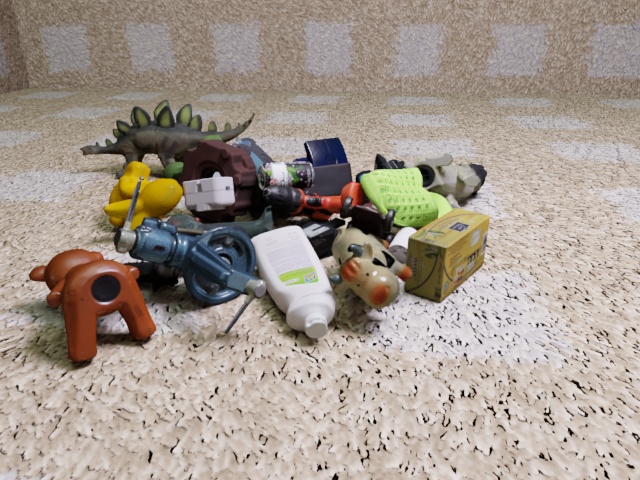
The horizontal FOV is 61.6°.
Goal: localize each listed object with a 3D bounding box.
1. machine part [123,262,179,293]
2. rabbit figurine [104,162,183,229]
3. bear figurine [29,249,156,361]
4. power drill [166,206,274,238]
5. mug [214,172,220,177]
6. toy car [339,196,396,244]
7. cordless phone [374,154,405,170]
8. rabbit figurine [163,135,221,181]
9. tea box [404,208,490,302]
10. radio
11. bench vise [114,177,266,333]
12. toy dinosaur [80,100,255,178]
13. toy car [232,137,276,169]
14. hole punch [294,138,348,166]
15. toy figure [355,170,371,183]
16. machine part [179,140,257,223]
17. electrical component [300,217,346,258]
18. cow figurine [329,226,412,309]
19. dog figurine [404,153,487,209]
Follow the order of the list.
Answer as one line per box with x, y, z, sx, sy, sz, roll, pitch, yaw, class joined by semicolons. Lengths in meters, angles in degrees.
-0.298;0.056;0.874;0.139;0.039;0.084;-2;28;-6;machine part
-0.347;-0.081;1.059;0.173;0.121;0.162;-2;36;41;rabbit figurine
-0.330;0.079;0.758;0.120;0.131;0.196;-18;11;-38;bear figurine
-0.187;-0.021;0.993;0.207;0.085;0.232;1;13;-9;power drill
-0.222;-0.116;1.235;0.107;0.080;0.110;2;14;-24;mug
0.084;-0.029;0.923;0.089;0.053;0.202;20;-13;12;toy car
0.218;-0.141;1.296;0.184;0.088;0.147;9;22;-6;cordless phone
-0.308;-0.164;1.337;0.170;0.121;0.159;-19;31;3;rabbit figurine
0.208;0.019;0.873;0.068;0.098;0.169;18;27;35;tea box
-0.053;-0.118;1.188;0.230;0.073;0.131;-8;5;-19;radio
-0.168;0.029;0.773;0.223;0.129;0.241;32;-6;-42;bench vise
-0.401;-0.263;1.420;0.472;0.198;0.105;-2;26;0;toy dinosaur
-0.164;-0.163;1.290;0.103;0.161;0.109;-41;19;20;toy car
0.011;-0.186;1.324;0.142;0.092;0.116;-13;62;-36;hole punch
0.137;-0.094;1.163;0.089;0.082;0.180;-32;42;-20;toy figure
-0.214;-0.119;1.105;0.180;0.179;0.056;13;15;28;machine part
-0.002;-0.003;0.990;0.075;0.047;0.119;17;28;34;electrical component
0.067;0.037;0.800;0.127;0.085;0.195;28;15;-22;cow figurine
0.286;-0.147;1.222;0.172;0.121;0.190;39;27;4;dog figurine
